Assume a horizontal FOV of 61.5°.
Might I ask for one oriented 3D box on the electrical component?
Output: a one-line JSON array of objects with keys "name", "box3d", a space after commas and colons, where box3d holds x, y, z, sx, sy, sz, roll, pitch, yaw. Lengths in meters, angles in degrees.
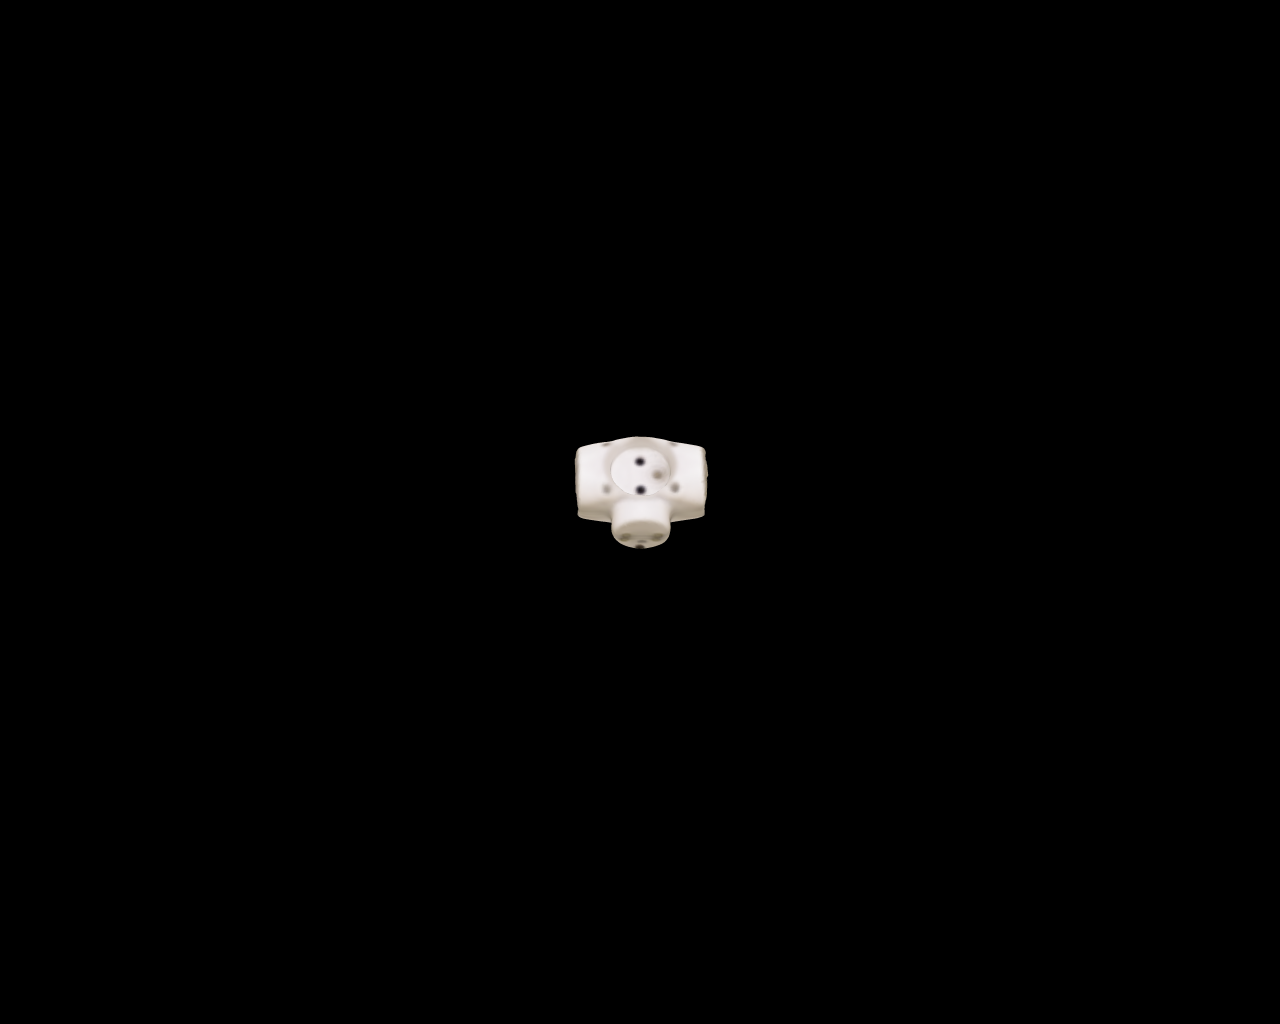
[{"name": "electrical component", "box3d": [0.001, -0.003, 0.650, 0.077, 0.079, 0.044, 0, -28, 0]}]
